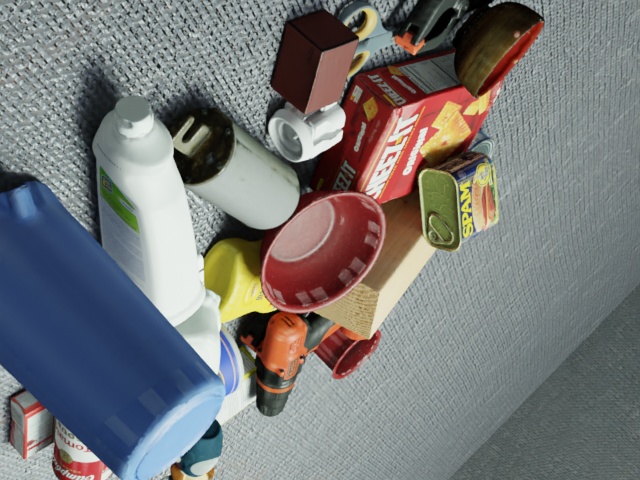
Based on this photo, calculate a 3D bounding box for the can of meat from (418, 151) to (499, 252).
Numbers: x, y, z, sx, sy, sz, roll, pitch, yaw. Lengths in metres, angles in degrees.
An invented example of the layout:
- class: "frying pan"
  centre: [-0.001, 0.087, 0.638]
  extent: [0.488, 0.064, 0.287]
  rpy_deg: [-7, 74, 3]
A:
- class: "can of meat"
  centre: [0.168, -0.049, 1.280]
  extent: [0.083, 0.058, 0.102]
  rpy_deg: [-27, 119, -40]

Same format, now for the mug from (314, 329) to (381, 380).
- class: "mug"
  centre: [0.025, 0.144, 1.528]
  extent: [0.093, 0.082, 0.117]
  rpy_deg: [-35, 154, -24]

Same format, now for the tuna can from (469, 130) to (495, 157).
- class: "tuna can"
  centre: [0.201, -0.114, 1.475]
  extent: [0.086, 0.034, 0.086]
  rpy_deg: [-37, 154, -21]

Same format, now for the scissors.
- class: "scissors"
  centre: [0.070, -0.225, 1.105]
  extent: [0.201, 0.016, 0.096]
  rpy_deg: [-36, 151, -33]

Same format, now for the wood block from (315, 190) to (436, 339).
- class: "wood block"
  centre: [0.078, 0.012, 1.325]
  extent: [0.205, 0.090, 0.091]
  rpy_deg: [-50, 158, -38]

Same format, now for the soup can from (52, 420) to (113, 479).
- class: "soup can"
  centre: [-0.243, 0.205, 1.116]
  extent: [0.068, 0.069, 0.102]
  rpy_deg: [-27, 148, -37]

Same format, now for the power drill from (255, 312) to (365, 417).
- class: "power drill"
  centre: [-0.006, 0.135, 1.391]
  extent: [0.187, 0.057, 0.185]
  rpy_deg: [-32, 151, -36]

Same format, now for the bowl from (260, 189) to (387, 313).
- class: "bowl"
  centre: [-0.008, 0.001, 1.174]
  extent: [0.161, 0.055, 0.162]
  rpy_deg: [-22, 135, -24]

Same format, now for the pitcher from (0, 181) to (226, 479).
- class: "pitcher"
  centre: [-0.196, 0.082, 0.861]
  extent: [0.145, 0.243, 0.149]
  rpy_deg: [-47, 163, -2]

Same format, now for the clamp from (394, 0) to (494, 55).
- class: "clamp"
  centre: [0.144, -0.265, 1.130]
  extent: [0.171, 0.039, 0.120]
  rpy_deg: [-45, 151, -29]

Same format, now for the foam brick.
- class: "foam brick"
  centre: [-0.005, -0.169, 1.019]
  extent: [0.051, 0.053, 0.078]
  rpy_deg: [-28, 151, -38]

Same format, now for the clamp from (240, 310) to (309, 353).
- class: "clamp"
  centre: [-0.017, 0.069, 1.396]
  extent: [0.210, 0.036, 0.164]
  rpy_deg: [-46, 156, -10]

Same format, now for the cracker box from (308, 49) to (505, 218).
- class: "cracker box"
  centre: [0.105, -0.127, 1.245]
  extent: [0.213, 0.072, 0.164]
  rpy_deg: [-22, 147, -43]

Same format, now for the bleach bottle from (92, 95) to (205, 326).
- class: "bleach bottle"
  centre: [-0.151, -0.026, 0.937]
  extent: [0.068, 0.103, 0.251]
  rpy_deg: [-39, 157, -28]

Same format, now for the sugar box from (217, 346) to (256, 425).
- class: "sugar box"
  centre: [-0.156, 0.220, 1.392]
  extent: [0.176, 0.048, 0.093]
  rpy_deg: [-32, 152, -22]

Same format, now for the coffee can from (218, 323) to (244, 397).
- class: "coffee can"
  centre: [-0.170, 0.155, 1.192]
  extent: [0.140, 0.103, 0.103]
  rpy_deg: [-27, 149, -38]

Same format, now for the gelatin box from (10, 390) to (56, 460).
- class: "gelatin box"
  centre: [-0.290, 0.183, 1.129]
  extent: [0.073, 0.030, 0.089]
  rpy_deg: [-30, 151, -36]

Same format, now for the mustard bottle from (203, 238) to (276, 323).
- class: "mustard bottle"
  centre: [-0.063, 0.041, 1.246]
  extent: [0.191, 0.058, 0.096]
  rpy_deg: [-7, 122, -57]
